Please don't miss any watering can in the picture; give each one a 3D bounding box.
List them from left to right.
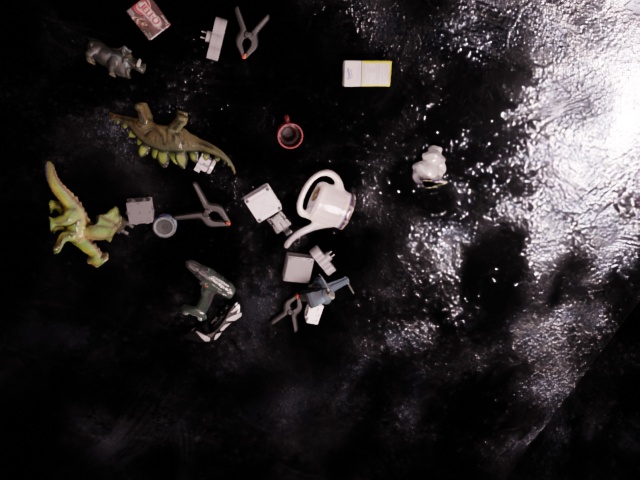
[{"bbox_3d":[0.006,-0.101,2.005,0.223,0.105,0.344,19,103,-18],"label":"watering can"}]

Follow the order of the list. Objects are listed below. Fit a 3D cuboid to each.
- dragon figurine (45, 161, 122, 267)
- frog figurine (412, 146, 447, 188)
[{"bbox_3d":[-0.839,-0.080,1.844,0.243,0.124,0.404,-2,112,-20],"label":"dragon figurine"},{"bbox_3d":[0.434,-0.292,2.048,0.137,0.121,0.162,-1,74,-3],"label":"frog figurine"}]
